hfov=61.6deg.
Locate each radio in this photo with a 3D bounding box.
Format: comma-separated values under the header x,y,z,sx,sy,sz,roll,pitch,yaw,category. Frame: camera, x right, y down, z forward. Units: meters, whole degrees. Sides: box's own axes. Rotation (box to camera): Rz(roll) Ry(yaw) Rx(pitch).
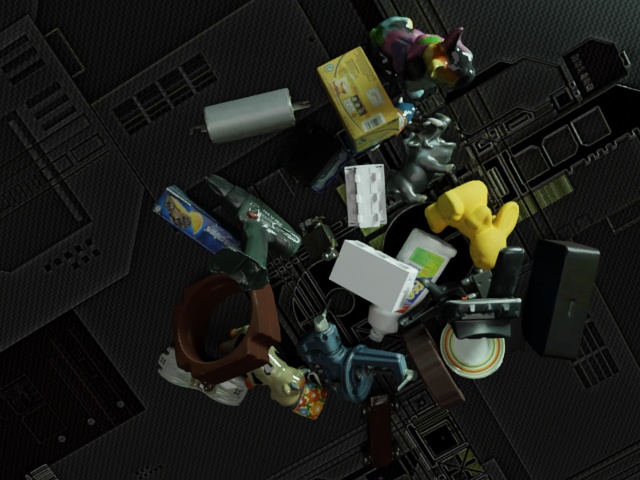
x,y,z,sx,sy,sz,roll,pitch,yaw,category
0.484,0.115,1.098,0.073,0.131,0.229,8,100,-3,radio

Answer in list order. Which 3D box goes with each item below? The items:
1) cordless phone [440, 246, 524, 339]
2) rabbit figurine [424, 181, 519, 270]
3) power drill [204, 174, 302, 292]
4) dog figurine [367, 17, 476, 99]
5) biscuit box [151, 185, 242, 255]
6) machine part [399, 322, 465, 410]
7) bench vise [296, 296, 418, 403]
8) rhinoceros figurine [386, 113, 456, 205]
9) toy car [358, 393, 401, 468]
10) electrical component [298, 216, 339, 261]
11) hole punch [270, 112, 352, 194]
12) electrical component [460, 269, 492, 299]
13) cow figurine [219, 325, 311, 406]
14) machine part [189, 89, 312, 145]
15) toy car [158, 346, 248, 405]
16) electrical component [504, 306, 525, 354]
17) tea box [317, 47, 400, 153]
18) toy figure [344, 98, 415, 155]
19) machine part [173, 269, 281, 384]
x,y,z,sx,sy,sz,roll,pitch,yaw,category
0.316,0.095,1.028,0.147,0.089,0.184,-1,122,-4,cordless phone
0.313,-0.024,1.072,0.162,0.122,0.173,-18,73,-26,rabbit figurine
-0.149,-0.011,1.034,0.232,0.207,0.086,34,119,-16,power drill
0.181,-0.336,0.964,0.191,0.219,0.108,36,95,-8,dog figurine
-0.237,-0.028,1.093,0.202,0.063,0.059,36,100,-7,biscuit box
0.230,0.259,1.105,0.056,0.179,0.179,-31,100,7,machine part
0.079,0.244,1.100,0.241,0.129,0.223,-1,112,33,bench vise
0.206,-0.159,1.076,0.112,0.073,0.190,33,100,4,rhinoceros figurine
0.130,0.414,1.178,0.089,0.053,0.201,-8,113,-7,toy car
-0.002,-0.002,1.088,0.078,0.045,0.102,-27,76,26,electrical component
-0.012,-0.165,1.069,0.116,0.092,0.142,44,101,22,hole punch
0.351,0.091,1.146,0.094,0.021,0.063,-24,100,4,electrical component
-0.106,0.261,1.120,0.127,0.085,0.194,-28,99,37,cow figurine
-0.136,-0.240,1.048,0.243,0.079,0.079,-13,101,2,machine part
-0.251,0.291,1.156,0.202,0.056,0.073,24,99,-6,toy car
0.364,0.188,1.148,0.134,0.058,0.114,-9,99,0,electrical component
0.073,-0.265,1.019,0.098,0.068,0.169,-24,73,4,tea box
0.123,-0.223,1.067,0.154,0.058,0.064,-29,141,4,toy figure
-0.185,0.167,1.060,0.201,0.201,0.087,-25,144,16,machine part
